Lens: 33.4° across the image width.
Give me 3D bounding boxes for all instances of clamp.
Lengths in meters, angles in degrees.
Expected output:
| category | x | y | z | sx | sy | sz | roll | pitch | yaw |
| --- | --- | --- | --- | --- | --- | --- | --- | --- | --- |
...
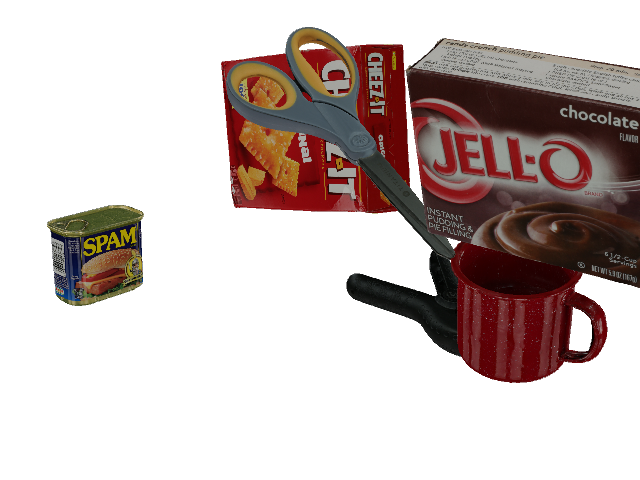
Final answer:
| category | x | y | z | sx | sy | sz | roll | pitch | yaw |
| --- | --- | --- | --- | --- | --- | --- | --- | --- | --- |
| clamp | 0.121 | 0.059 | 0.986 | 0.172 | 0.039 | 0.120 | 32 | 43 | 33 |

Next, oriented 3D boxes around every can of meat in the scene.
| category | x | y | z | sx | sy | sz | roll | pitch | yaw |
| --- | --- | --- | --- | --- | --- | --- | --- | --- | --- |
| can of meat | -0.239 | 0.015 | 1.147 | 0.058 | 0.084 | 0.101 | 18 | 25 | 40 |

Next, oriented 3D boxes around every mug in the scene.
| category | x | y | z | sx | sy | sz | roll | pitch | yaw |
| --- | --- | --- | --- | --- | --- | --- | --- | --- | --- |
| mug | 0.150 | 0.051 | 0.766 | 0.117 | 0.081 | 0.093 | 19 | 38 | 32 |

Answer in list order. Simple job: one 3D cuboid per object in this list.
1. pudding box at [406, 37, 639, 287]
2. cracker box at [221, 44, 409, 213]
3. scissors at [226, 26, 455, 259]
| category | x | y | z | sx | sy | sz | roll | pitch | yaw |
| --- | --- | --- | --- | --- | --- | --- | --- | --- | --- |
| pudding box | 0.097 | -0.036 | 0.470 | 0.114 | 0.090 | 0.039 | 14 | 44 | 32 |
| cracker box | -0.010 | -0.113 | 1.107 | 0.071 | 0.164 | 0.214 | -10 | 10 | -42 |
| scissors | 0.003 | -0.058 | 0.654 | 0.096 | 0.202 | 0.016 | -12 | -36 | -11 |
